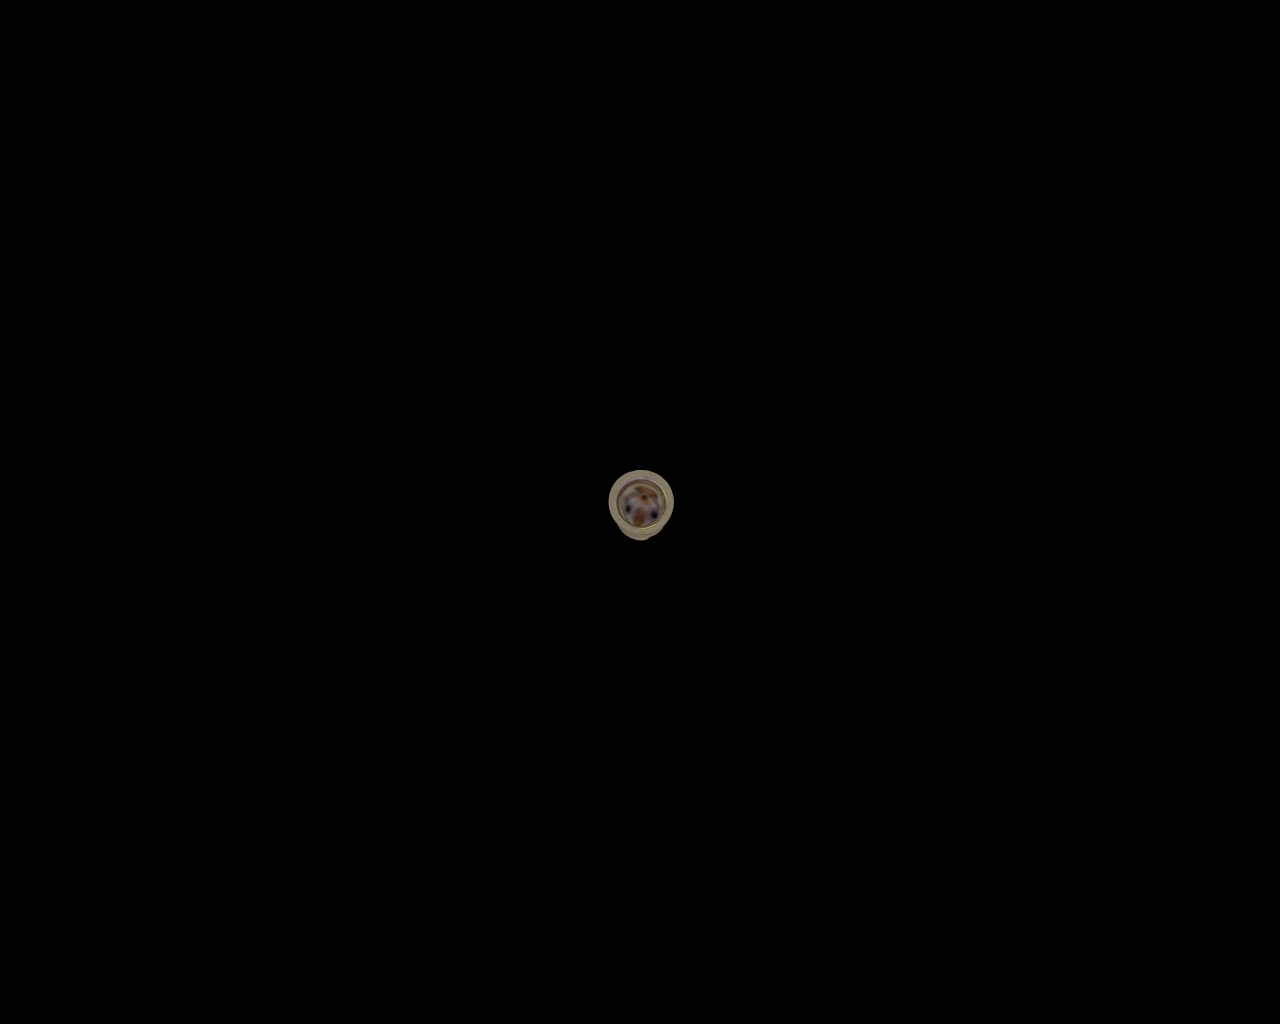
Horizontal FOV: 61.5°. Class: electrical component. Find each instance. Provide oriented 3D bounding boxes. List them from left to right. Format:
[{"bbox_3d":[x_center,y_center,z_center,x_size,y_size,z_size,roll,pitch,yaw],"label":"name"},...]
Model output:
[{"bbox_3d":[0.001,-0.003,0.650,0.040,0.040,0.046,0,-12,0],"label":"electrical component"}]
